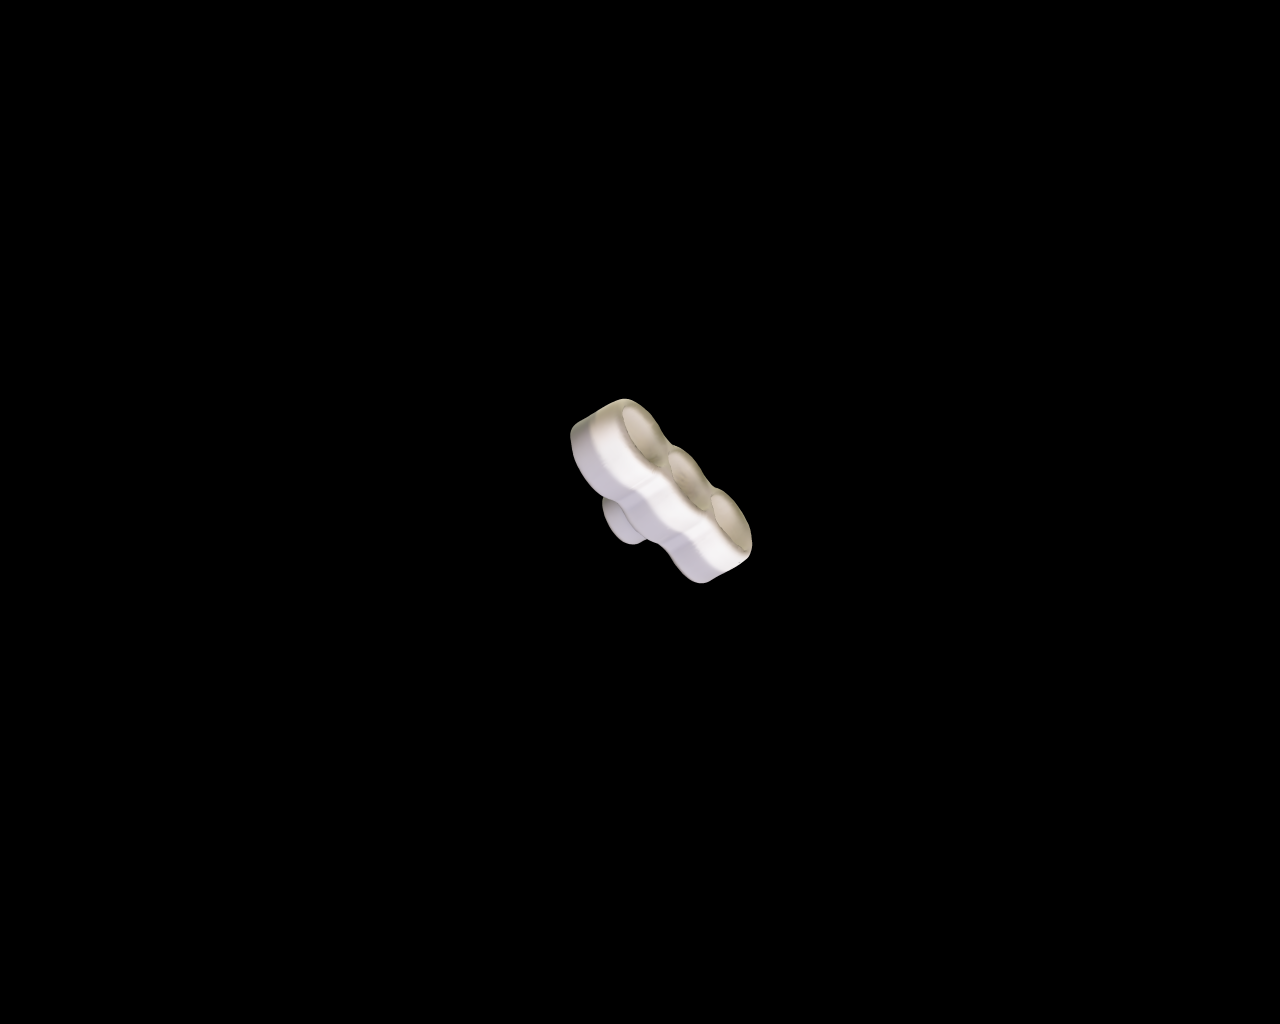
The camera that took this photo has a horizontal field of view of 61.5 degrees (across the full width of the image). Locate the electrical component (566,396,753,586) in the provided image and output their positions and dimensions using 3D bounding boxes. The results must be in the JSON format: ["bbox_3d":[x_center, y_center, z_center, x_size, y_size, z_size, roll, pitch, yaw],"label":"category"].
[{"bbox_3d":[0.001,-0.003,0.650,0.073,0.052,0.138,-30,-54,24],"label":"electrical component"}]
